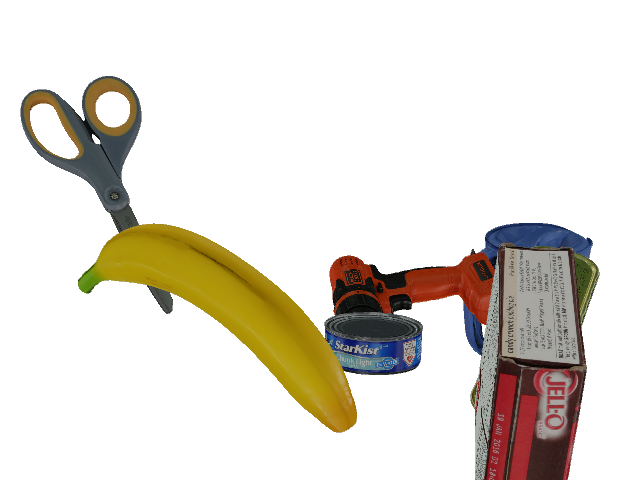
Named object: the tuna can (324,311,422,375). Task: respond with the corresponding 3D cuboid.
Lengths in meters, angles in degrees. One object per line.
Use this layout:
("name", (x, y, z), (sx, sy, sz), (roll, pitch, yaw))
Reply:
("tuna can", (0.046, 0.089, 0.928), (0.086, 0.034, 0.086), (1, 11, 0))

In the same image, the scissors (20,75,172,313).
("scissors", (-0.139, -0.046, 0.780), (0.096, 0.202, 0.016), (-39, -15, -21))

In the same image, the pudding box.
("pudding box", (0.090, 0.063, 0.467), (0.039, 0.090, 0.113), (6, 25, 5))

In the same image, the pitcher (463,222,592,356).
("pitcher", (0.267, 0.107, 1.380), (0.149, 0.243, 0.144), (5, 18, 16))

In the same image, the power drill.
("power drill", (0.107, 0.067, 1.187), (0.187, 0.057, 0.184), (-3, 28, -5))

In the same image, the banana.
("banana", (-0.057, 0.039, 0.621), (0.198, 0.070, 0.037), (27, 41, 21))

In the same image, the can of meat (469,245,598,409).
("can of meat", (0.144, 0.062, 0.709), (0.057, 0.084, 0.102), (19, 35, 14))
